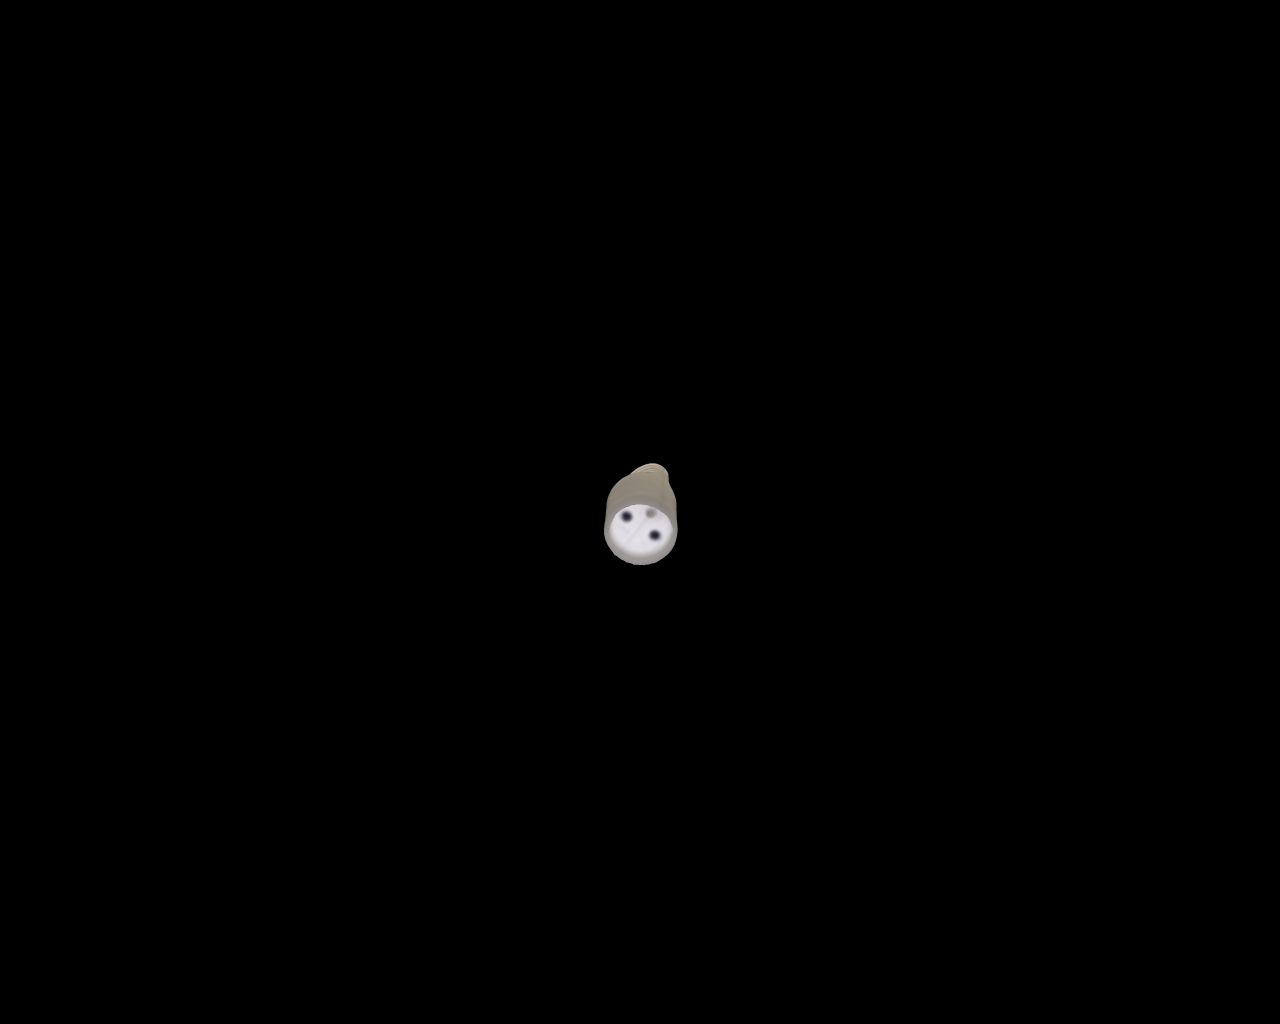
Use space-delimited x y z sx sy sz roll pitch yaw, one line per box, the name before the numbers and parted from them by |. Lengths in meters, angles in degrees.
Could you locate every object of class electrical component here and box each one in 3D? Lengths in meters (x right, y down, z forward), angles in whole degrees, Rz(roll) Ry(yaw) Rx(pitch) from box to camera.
electrical component | 0.001 -0.003 0.650 0.043 0.043 0.081 0 24 0
